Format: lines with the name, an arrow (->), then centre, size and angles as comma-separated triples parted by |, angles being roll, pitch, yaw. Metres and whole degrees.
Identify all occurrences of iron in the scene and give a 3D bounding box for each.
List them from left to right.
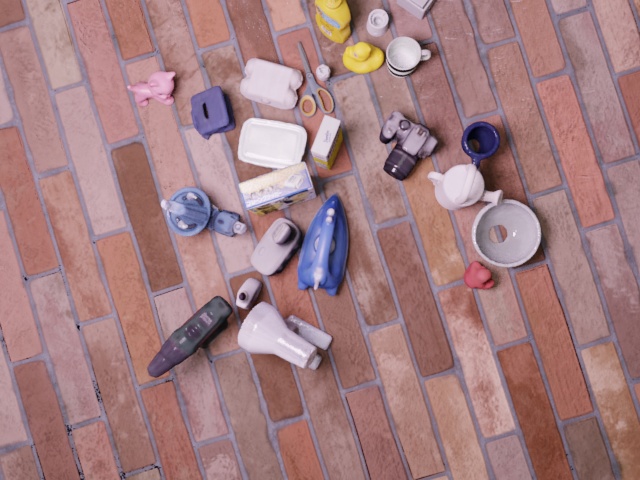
iron -> 0.013, 0.005, 1.396 | 0.118, 0.141, 0.258 | 10, 89, 2

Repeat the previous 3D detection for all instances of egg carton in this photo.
egg carton -> -0.123, -0.393, 1.445 | 0.150, 0.069, 0.107 | 15, 89, 2

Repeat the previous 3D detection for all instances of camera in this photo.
camera -> 0.203, -0.228, 1.418 | 0.143, 0.101, 0.137 | 33, 90, 2

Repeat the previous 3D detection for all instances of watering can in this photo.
watering can -> 0.347, -0.129, 1.365 | 0.173, 0.194, 0.101 | -2, 88, 2

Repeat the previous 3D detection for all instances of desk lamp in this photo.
desk lamp -> -0.079, 0.234, 1.356 | 0.203, 0.213, 0.118 | 27, 89, 2

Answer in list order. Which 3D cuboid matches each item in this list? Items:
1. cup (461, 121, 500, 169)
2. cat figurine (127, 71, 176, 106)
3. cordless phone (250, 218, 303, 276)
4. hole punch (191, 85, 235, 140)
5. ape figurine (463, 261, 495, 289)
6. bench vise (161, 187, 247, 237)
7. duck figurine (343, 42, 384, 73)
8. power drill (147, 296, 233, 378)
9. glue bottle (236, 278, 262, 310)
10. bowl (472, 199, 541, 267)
cup -> 0.386, -0.226, 1.416 | 0.091, 0.095, 0.118 | 11, 89, 2
cat figurine -> -0.414, -0.382, 1.427 | 0.127, 0.117, 0.067 | -5, 88, 1
cordless phone -> -0.109, 0.017, 1.376 | 0.094, 0.185, 0.148 | 32, 89, 2
hole punch -> -0.274, -0.319, 1.436 | 0.101, 0.091, 0.109 | -14, 88, 1
ape figurine -> 0.395, 0.088, 1.410 | 0.076, 0.092, 0.078 | -18, 88, 1
bench vise -> -0.282, -0.070, 1.365 | 0.207, 0.219, 0.121 | 0, 88, 2
duck figurine -> 0.110, -0.466, 1.433 | 0.104, 0.086, 0.077 | 3, 88, 2
power drill -> -0.295, 0.225, 1.364 | 0.075, 0.208, 0.229 | 44, 90, 2
glue bottle -> -0.177, 0.133, 1.381 | 0.037, 0.173, 0.078 | 21, 89, 2
bowl -> 0.453, -0.015, 1.420 | 0.167, 0.074, 0.167 | 0, 88, 1
